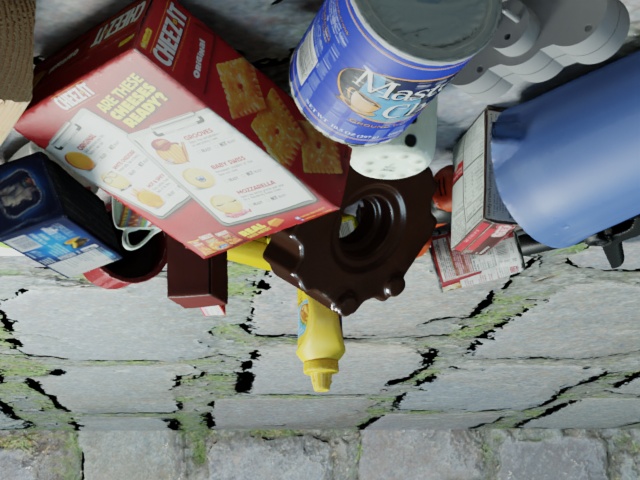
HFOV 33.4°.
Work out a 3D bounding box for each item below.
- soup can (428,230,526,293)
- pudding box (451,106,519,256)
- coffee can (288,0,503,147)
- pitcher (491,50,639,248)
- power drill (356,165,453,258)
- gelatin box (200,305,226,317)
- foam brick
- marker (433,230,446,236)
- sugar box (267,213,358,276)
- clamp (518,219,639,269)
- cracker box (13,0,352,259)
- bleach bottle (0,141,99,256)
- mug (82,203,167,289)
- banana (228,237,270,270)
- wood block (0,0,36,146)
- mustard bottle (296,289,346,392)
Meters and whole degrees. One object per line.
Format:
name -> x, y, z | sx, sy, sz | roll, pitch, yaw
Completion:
soup can -> 0.180, 0.016, 1.238 | 0.102, 0.068, 0.068 | -16, 160, 8
pudding box -> 0.151, -0.052, 0.972 | 0.039, 0.113, 0.090 | 6, 161, -11
coffee can -> 0.046, -0.136, 0.721 | 0.102, 0.103, 0.140 | 4, 162, -17
pitcher -> 0.272, -0.087, 0.855 | 0.149, 0.145, 0.243 | -29, -177, -44
power drill -> 0.144, -0.029, 1.139 | 0.184, 0.057, 0.188 | 7, 159, -40
gelatin box -> -0.137, 0.051, 1.337 | 0.030, 0.073, 0.089 | -3, 162, 3
foam brick -> -0.132, 0.031, 1.153 | 0.051, 0.078, 0.053 | -7, 161, 14
marker -> 0.125, -0.005, 1.273 | 0.121, 0.020, 0.020 | 6, 161, -23
sugar box -> -0.008, 0.001, 1.128 | 0.093, 0.048, 0.176 | -14, -175, -2
clamp -> 0.311, -0.011, 1.236 | 0.164, 0.036, 0.210 | 2, 160, -8
cracker box -> -0.106, -0.082, 0.839 | 0.164, 0.072, 0.213 | -19, 136, 40
bleach bottle -> -0.266, -0.053, 1.022 | 0.102, 0.068, 0.251 | 0, 161, -25
mug -> -0.211, 0.010, 1.185 | 0.117, 0.093, 0.082 | 3, 167, -27
banana -> -0.102, 0.012, 1.278 | 0.070, 0.037, 0.197 | -17, 156, 38
wood block -> -0.286, -0.110, 0.801 | 0.090, 0.090, 0.206 | 7, 160, -29
mustard bottle -> -0.001, 0.081, 1.248 | 0.058, 0.191, 0.096 | 1, 162, -9
